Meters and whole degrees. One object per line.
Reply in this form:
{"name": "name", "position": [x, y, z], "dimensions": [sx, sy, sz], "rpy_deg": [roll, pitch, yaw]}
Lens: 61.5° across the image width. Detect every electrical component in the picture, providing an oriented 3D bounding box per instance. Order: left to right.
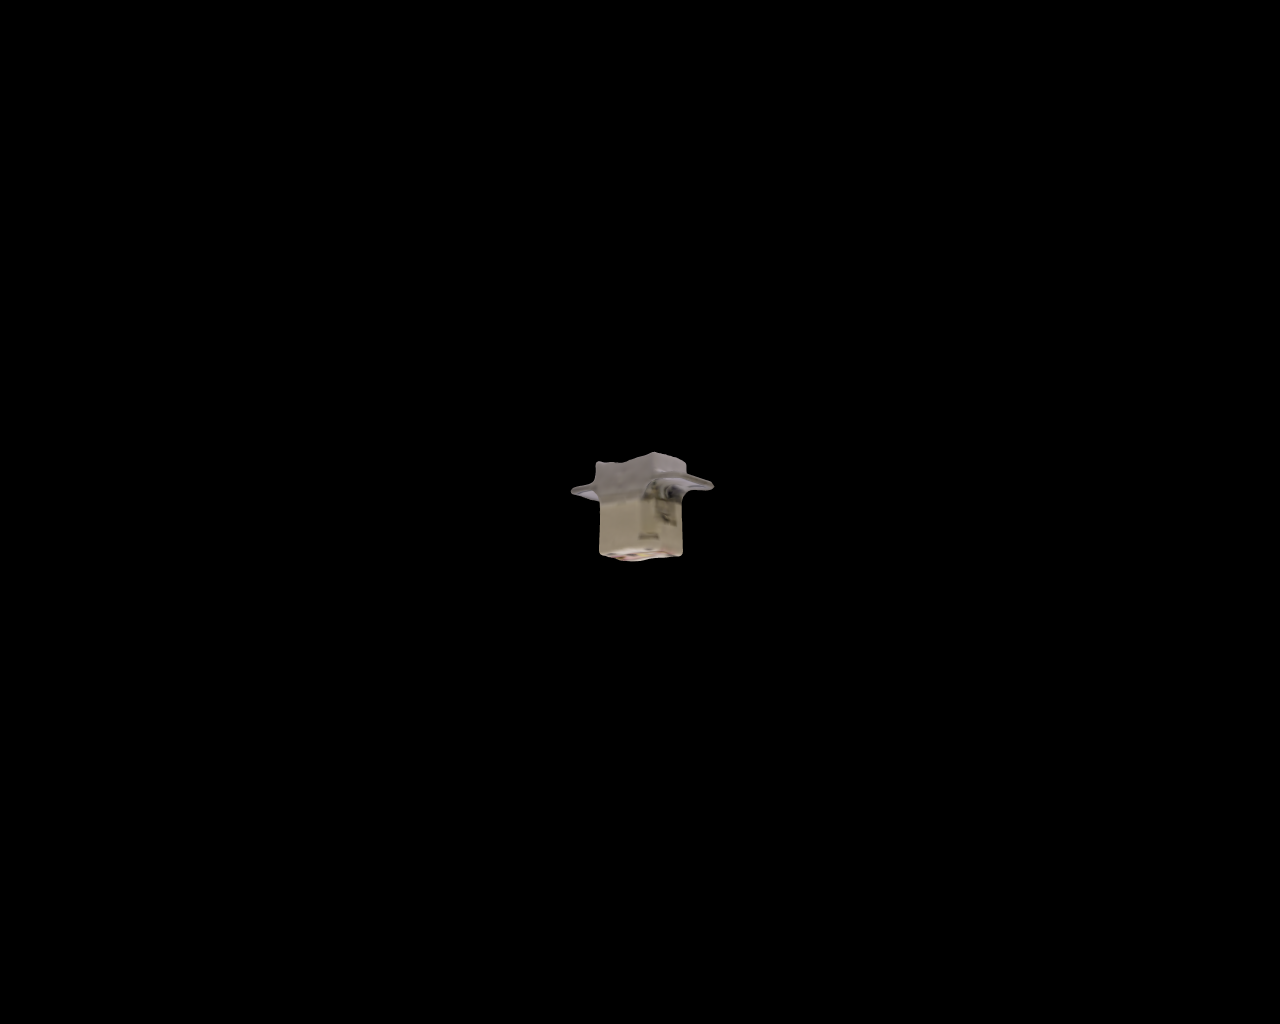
{"name": "electrical component", "position": [0.001, -0.003, 0.650], "dimensions": [0.081, 0.064, 0.042], "rpy_deg": [-8, -14, 35]}
